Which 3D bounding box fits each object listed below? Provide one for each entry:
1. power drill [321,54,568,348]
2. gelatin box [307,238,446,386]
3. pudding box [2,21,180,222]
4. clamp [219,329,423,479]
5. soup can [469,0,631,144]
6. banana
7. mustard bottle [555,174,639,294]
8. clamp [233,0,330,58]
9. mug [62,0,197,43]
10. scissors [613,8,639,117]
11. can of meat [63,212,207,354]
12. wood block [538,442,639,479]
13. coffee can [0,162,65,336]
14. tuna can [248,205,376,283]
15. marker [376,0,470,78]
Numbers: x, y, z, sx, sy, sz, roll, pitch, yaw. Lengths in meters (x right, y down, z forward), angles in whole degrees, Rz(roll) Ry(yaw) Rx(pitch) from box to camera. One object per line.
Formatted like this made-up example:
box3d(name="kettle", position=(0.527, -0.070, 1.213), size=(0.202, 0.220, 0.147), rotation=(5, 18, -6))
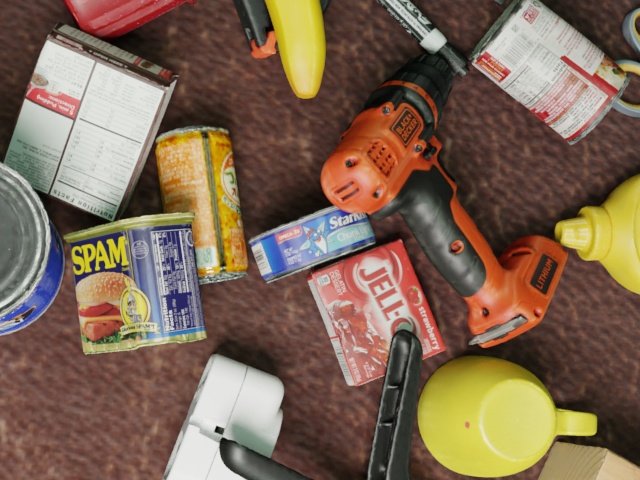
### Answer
box3d(name="power drill", position=(0.095, -0.031, 0.761), size=(0.187, 0.057, 0.184), rotation=(47, 43, -10))
box3d(name="gelatin box", position=(0.040, 0.052, 0.777), size=(0.073, 0.030, 0.089), rotation=(-21, 87, -12))
box3d(name="pudding box", position=(-0.159, -0.078, 0.729), size=(0.090, 0.039, 0.114), rotation=(23, 115, -7))
box3d(name="clamp", position=(0.040, 0.177, 0.738), size=(0.164, 0.036, 0.210), rotation=(-35, 107, -24))
box3d(name="soup can", position=(0.172, -0.129, 0.803), size=(0.102, 0.068, 0.068), rotation=(38, 78, -3))
box3d(name="banana", position=(-0.046, -0.195, 0.748), size=(0.069, 0.037, 0.197), rotation=(-40, 102, -8))
box3d(name="mustard bottle", position=(0.272, -0.005, 0.811), size=(0.191, 0.058, 0.096), rotation=(0, 88, -10))
box3d(name="clamp", position=(-0.012, -0.218, 0.795), size=(0.120, 0.039, 0.171), rotation=(6, 92, -12))
box3d(name="mug", position=(-0.148, -0.196, 0.737), size=(0.081, 0.093, 0.117), rotation=(-30, 132, -7))
box3d(name="scissors", position=(0.300, -0.095, 0.848), size=(0.096, 0.016, 0.202), rotation=(-40, 91, -10))
box3d(name="can of meat", position=(-0.123, 0.030, 0.717), size=(0.057, 0.102, 0.084), rotation=(-6, 87, -44))
box3d(name="wood block", position=(0.255, 0.234, 0.762), size=(0.206, 0.091, 0.090), rotation=(29, 79, -6))
box3d(name="coffee can", position=(-0.219, 0.008, 0.681), size=(0.102, 0.140, 0.103), rotation=(1, 83, -10))
box3d(name="tuna can", position=(-0.005, 0.001, 0.747), size=(0.086, 0.086, 0.034), rotation=(-20, 88, -12))
box3d(name="marker", position=(0.069, -0.169, 0.815), size=(0.121, 0.020, 0.020), rotation=(45, 78, -2))
